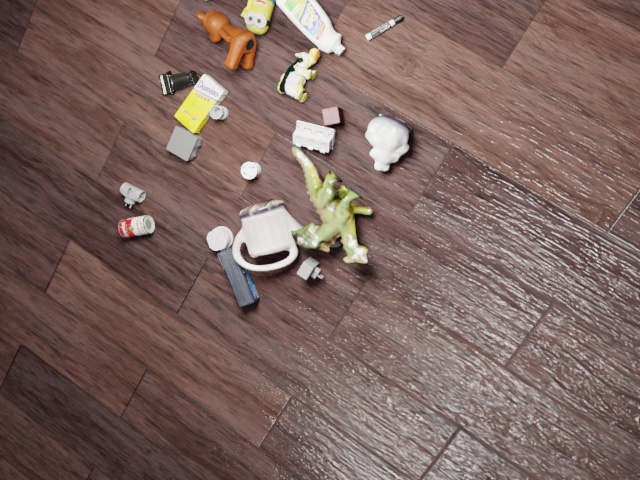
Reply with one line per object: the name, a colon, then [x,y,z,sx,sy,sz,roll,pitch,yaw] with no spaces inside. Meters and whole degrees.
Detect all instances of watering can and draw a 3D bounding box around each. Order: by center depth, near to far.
watering can: [-0.123,-0.026,1.661,0.347,0.104,0.224,-15,93,2]

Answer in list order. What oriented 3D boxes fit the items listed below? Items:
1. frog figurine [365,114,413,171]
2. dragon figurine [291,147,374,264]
frog figurine: [0.194,-0.287,1.535,0.137,0.123,0.159,24,92,-10]
dragon figurine: [0.005,-0.080,1.584,0.413,0.121,0.242,39,93,13]
